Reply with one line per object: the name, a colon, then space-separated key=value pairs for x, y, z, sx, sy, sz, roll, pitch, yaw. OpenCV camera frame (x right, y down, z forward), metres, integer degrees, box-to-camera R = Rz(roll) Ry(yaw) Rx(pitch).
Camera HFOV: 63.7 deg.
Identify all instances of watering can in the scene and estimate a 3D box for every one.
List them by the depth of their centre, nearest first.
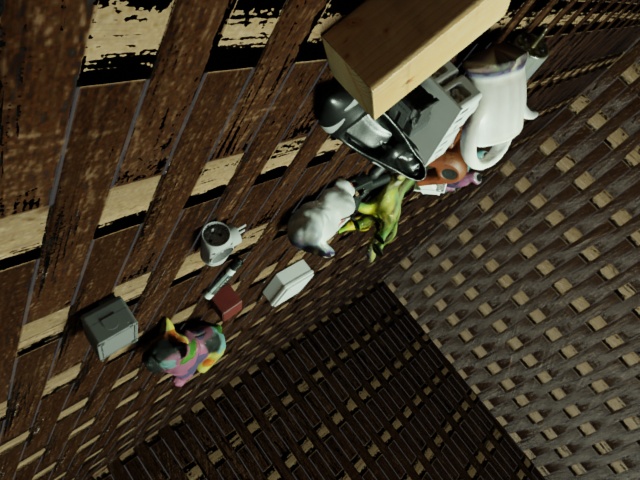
watering can: x=0.357 y=-0.274 z=1.005 sx=0.353 sy=0.104 sz=0.220 roll=-38 pitch=131 yaw=-40

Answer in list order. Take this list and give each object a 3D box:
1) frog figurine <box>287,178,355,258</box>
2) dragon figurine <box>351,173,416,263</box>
frog figurine: x=0.003 y=-0.052 z=1.029 sx=0.137 sy=0.123 sz=0.159 roll=14 pitch=90 yaw=-63
dragon figurine: x=0.198 y=-0.090 z=1.371 sx=0.245 sy=0.123 sz=0.403 roll=-47 pitch=163 yaw=-13
